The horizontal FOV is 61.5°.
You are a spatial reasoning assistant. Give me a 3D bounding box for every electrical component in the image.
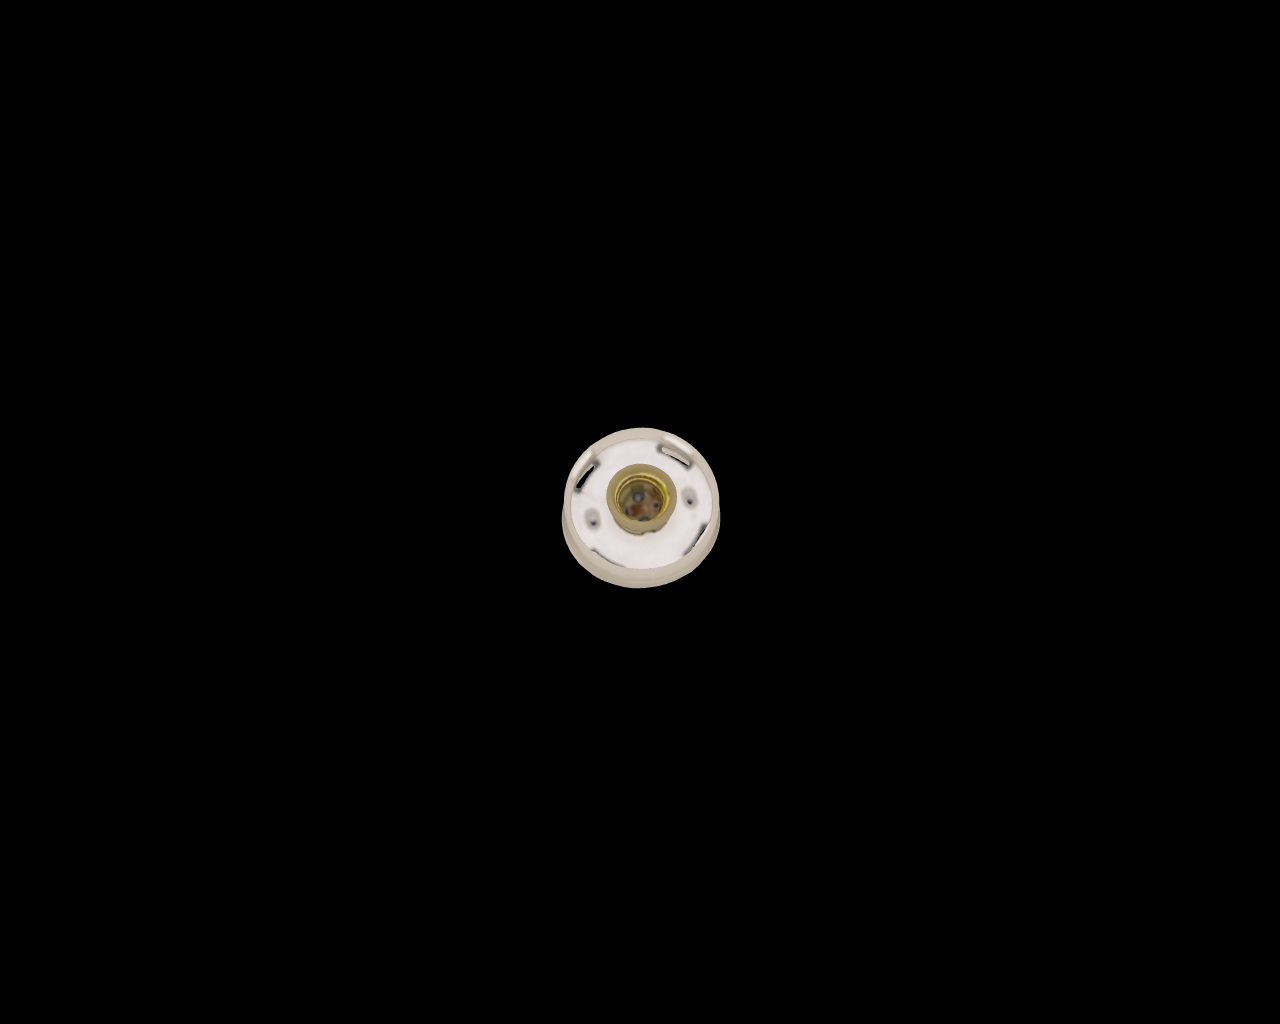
[{"bbox_3d":[0.001,-0.003,0.650,0.099,0.099,0.064,0,-16,0],"label":"electrical component"}]
